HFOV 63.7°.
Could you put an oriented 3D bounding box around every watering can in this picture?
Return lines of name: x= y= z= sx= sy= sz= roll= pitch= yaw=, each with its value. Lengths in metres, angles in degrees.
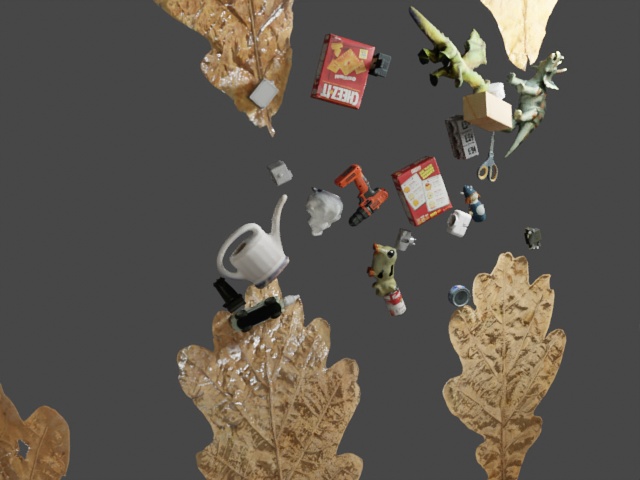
watering can: x=-0.191 y=0.023 z=1.783 sx=0.348 sy=0.105 sz=0.221 roll=-42 pitch=112 yaw=-2

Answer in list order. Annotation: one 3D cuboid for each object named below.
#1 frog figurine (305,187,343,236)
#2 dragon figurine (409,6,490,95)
frog figurine: x=0.006 y=-0.091 z=1.810 sx=0.136 sy=0.123 sz=0.160 roll=23 pitch=85 yaw=-40
dragon figurine: x=0.486 y=-0.673 z=1.834 sx=0.245 sy=0.121 sz=0.408 roll=-31 pitch=99 yaw=-26
